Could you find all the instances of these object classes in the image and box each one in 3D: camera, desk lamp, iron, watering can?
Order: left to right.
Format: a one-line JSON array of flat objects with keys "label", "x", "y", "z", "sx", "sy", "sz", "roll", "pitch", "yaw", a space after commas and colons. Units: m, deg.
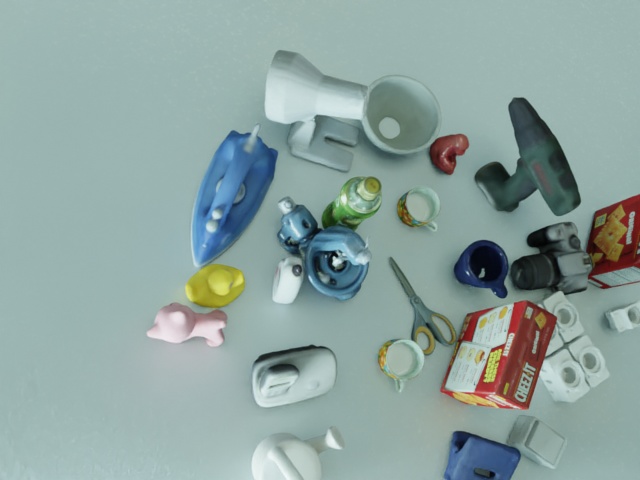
[{"label": "iron", "x": -0.157, "y": -0.079, "z": 0.993, "sx": 0.119, "sy": 0.141, "sz": 0.258, "roll": 23, "pitch": 73, "yaw": -7}, {"label": "watering can", "x": -0.042, "y": 0.355, "z": 0.892, "sx": 0.101, "sy": 0.194, "sz": 0.173, "roll": 35, "pitch": 72, "yaw": -3}, {"label": "desk lamp", "x": -0.005, "y": -0.233, "z": 1.027, "sx": 0.203, "sy": 0.213, "sz": 0.118, "roll": 17, "pitch": 74, "yaw": -9}, {"label": "camera", "x": 0.451, "y": 0.041, "z": 1.128, "sx": 0.137, "sy": 0.100, "sz": 0.143, "roll": -8, "pitch": 79, "yaw": -15}]

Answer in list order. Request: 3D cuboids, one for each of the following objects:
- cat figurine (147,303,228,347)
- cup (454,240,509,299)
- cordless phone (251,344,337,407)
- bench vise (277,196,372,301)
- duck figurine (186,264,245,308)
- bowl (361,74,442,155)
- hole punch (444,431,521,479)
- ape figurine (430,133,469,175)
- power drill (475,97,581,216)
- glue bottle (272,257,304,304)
[{"label": "cat figurine", "x": -0.215, "y": 0.138, "z": 0.942, "sx": 0.128, "sy": 0.117, "sz": 0.067, "roll": 4, "pitch": 76, "yaw": -12}, {"label": "cup", "x": 0.305, "y": 0.064, "z": 1.092, "sx": 0.092, "sy": 0.095, "sz": 0.118, "roll": -31, "pitch": 85, "yaw": -18}, {"label": "cordless phone", "x": -0.034, "y": 0.219, "z": 0.930, "sx": 0.148, "sy": 0.185, "sz": 0.094, "roll": -12, "pitch": 80, "yaw": -15}, {"label": "bench vise", "x": 0.003, "y": 0.013, "z": 0.968, "sx": 0.207, "sy": 0.219, "sz": 0.121, "roll": 32, "pitch": 72, "yaw": -4}, {"label": "duck figurine", "x": -0.177, "y": 0.074, "z": 0.982, "sx": 0.105, "sy": 0.086, "sz": 0.077, "roll": -13, "pitch": 80, "yaw": -15}, {"label": "bowl", "x": 0.151, "y": -0.238, "z": 1.137, "sx": 0.168, "sy": 0.074, "sz": 0.167, "roll": 3, "pitch": 77, "yaw": -12}, {"label": "hole punch", "x": 0.288, "y": 0.401, "z": 1.012, "sx": 0.109, "sy": 0.091, "sz": 0.101, "roll": 19, "pitch": 74, "yaw": -8}, {"label": "ape figurine", "x": 0.265, "y": -0.181, "z": 1.141, "sx": 0.078, "sy": 0.092, "sz": 0.076, "roll": -40, "pitch": 88, "yaw": -18}, {"label": "power drill", "x": 0.389, "y": -0.139, "z": 1.099, "sx": 0.076, "sy": 0.208, "sz": 0.229, "roll": -33, "pitch": 86, "yaw": -18}, {"label": "glue bottle", "x": -0.050, "y": 0.061, "z": 0.969, "sx": 0.037, "sy": 0.173, "sz": 0.078, "roll": 6, "pitch": 76, "yaw": -11}]
